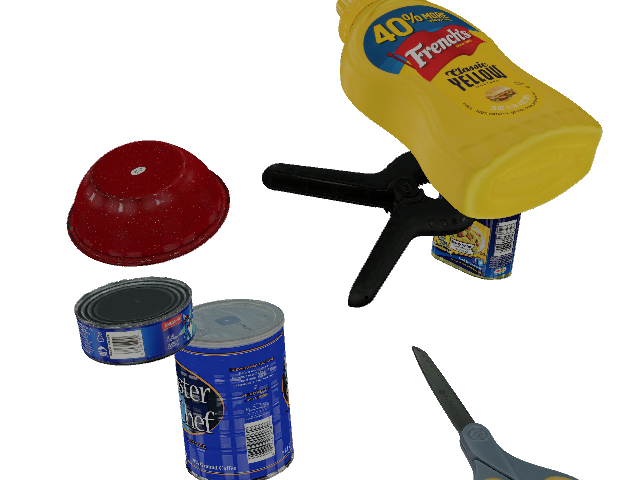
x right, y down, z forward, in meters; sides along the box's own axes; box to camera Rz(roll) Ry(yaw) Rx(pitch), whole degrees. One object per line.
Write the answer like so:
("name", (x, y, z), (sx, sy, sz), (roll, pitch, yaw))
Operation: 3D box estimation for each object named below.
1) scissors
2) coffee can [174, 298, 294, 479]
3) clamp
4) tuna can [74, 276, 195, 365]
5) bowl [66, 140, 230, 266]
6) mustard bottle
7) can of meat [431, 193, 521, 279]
("scissors", (0.115, 0.127, 0.645), (0.096, 0.016, 0.202), (1, 32, -4))
("coffee can", (-0.079, 0.136, 0.976), (0.103, 0.140, 0.103), (-4, 17, 1))
("clamp", (0.073, -0.025, 0.927), (0.209, 0.165, 0.036), (-14, -37, -19))
("tuna can", (-0.135, 0.058, 0.784), (0.086, 0.034, 0.086), (-5, 21, 2))
("bowl", (-0.171, -0.048, 1.030), (0.162, 0.055, 0.162), (-4, 42, 4))
("mustard bottle", (0.067, -0.093, 0.626), (0.096, 0.058, 0.192), (-21, 49, -25))
("can of meat", (0.173, -0.011, 1.188), (0.057, 0.084, 0.102), (-12, 27, -38))
